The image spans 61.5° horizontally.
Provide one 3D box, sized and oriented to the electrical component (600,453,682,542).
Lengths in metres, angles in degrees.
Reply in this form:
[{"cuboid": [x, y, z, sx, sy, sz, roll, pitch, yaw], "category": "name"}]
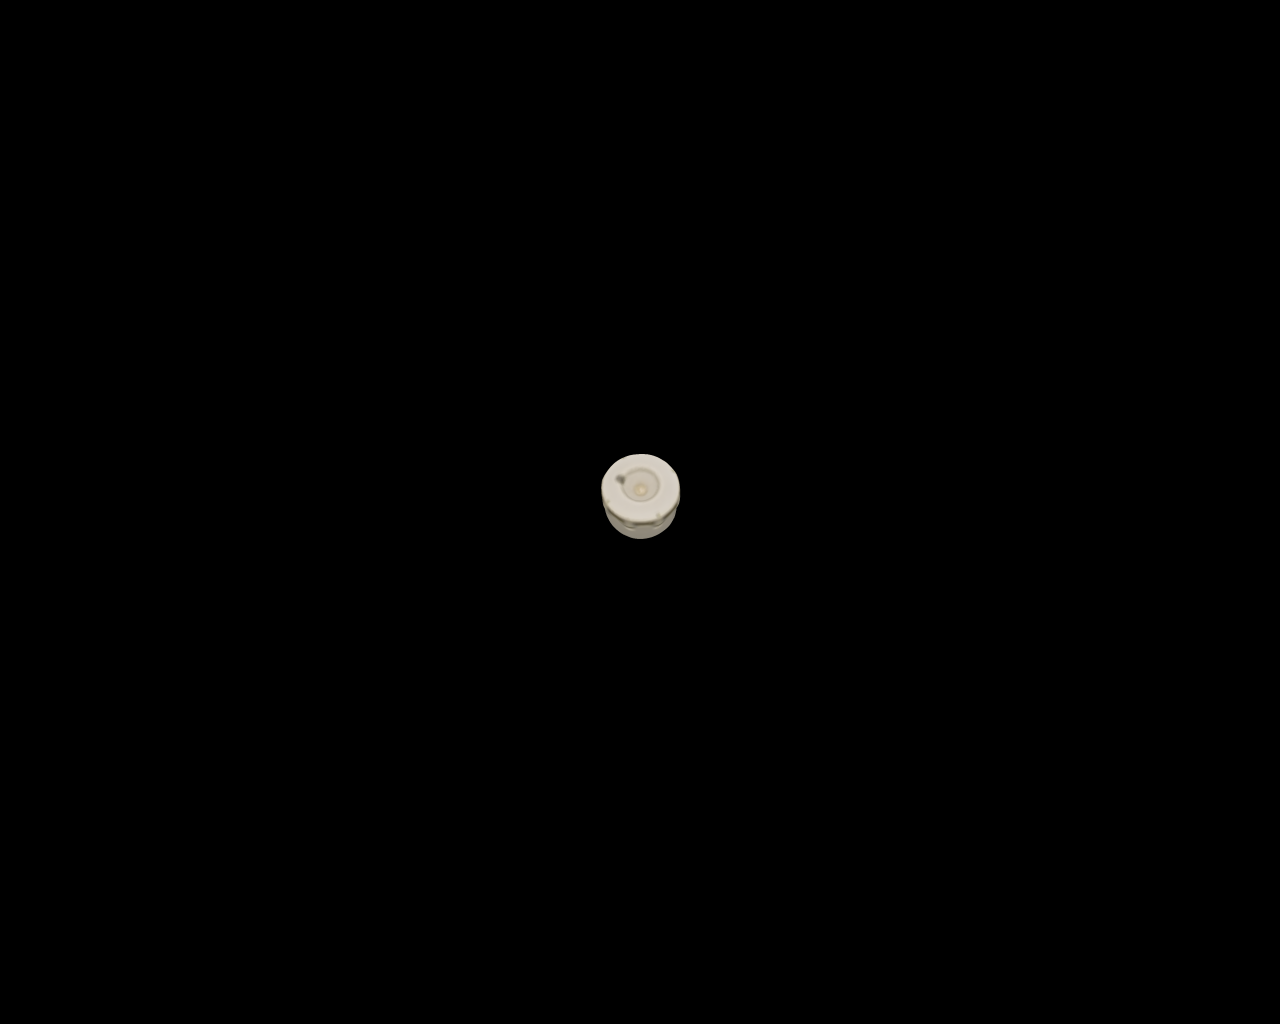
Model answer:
[{"cuboid": [0.001, -0.003, 0.650, 0.048, 0.048, 0.062, 0, -27, 0], "category": "electrical component"}]
